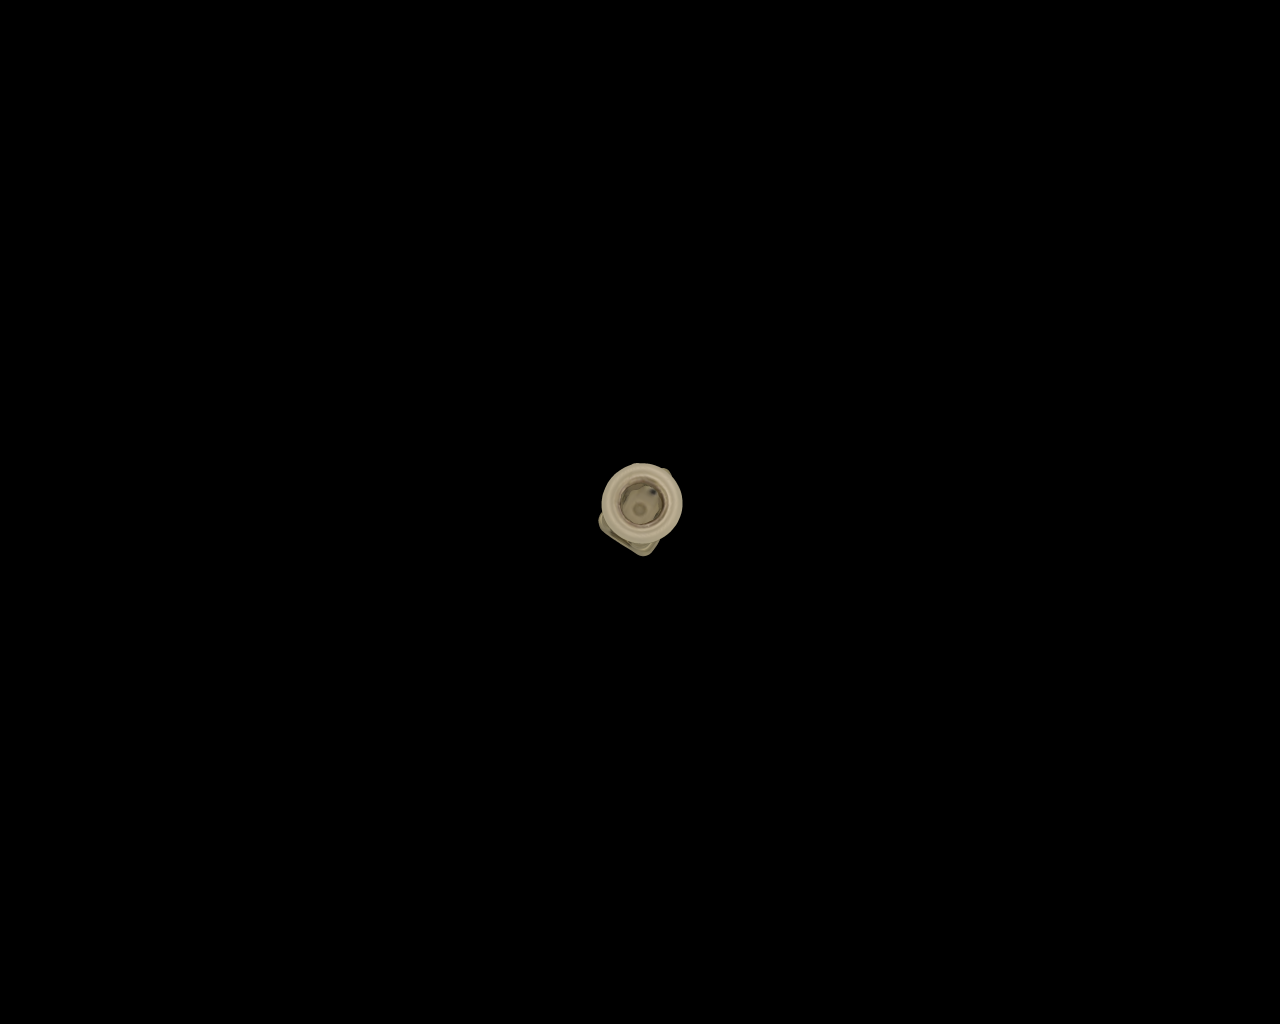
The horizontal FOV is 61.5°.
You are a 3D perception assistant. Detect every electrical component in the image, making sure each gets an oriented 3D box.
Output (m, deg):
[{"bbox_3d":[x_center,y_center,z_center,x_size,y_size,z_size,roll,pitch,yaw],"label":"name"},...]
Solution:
[{"bbox_3d":[0.001,-0.003,0.650,0.048,0.066,0.055,31,-7,5],"label":"electrical component"}]
